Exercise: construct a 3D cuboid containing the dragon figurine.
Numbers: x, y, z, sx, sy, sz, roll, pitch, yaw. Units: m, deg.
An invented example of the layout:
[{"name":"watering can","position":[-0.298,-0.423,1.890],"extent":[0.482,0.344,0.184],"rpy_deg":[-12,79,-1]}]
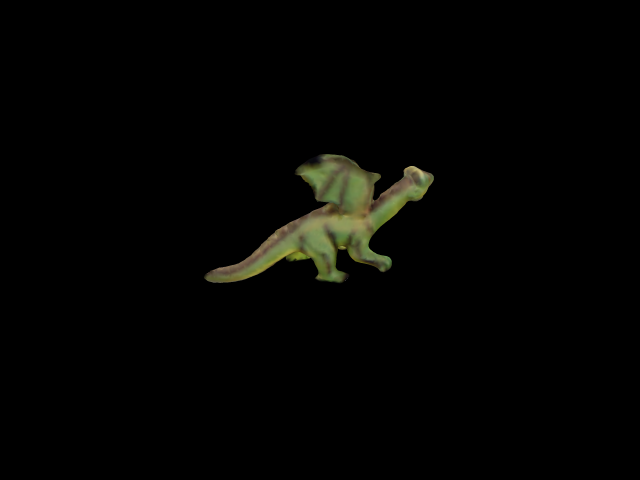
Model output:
[{"name":"dragon figurine","position":[0.003,-0.043,0.850],"extent":[0.411,0.237,0.125],"rpy_deg":[-11,41,-13]}]
